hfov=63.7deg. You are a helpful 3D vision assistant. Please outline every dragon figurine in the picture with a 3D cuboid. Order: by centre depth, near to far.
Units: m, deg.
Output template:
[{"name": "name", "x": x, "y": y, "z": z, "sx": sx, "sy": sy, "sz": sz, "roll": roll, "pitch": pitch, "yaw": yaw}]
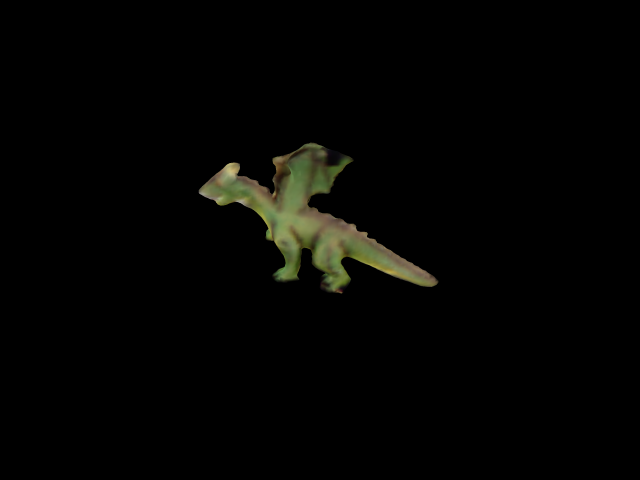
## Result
[{"name": "dragon figurine", "x": 0.003, "y": -0.043, "z": 0.850, "sx": 0.410, "sy": 0.237, "sz": 0.125, "roll": 8, "pitch": 41, "yaw": 9}]
